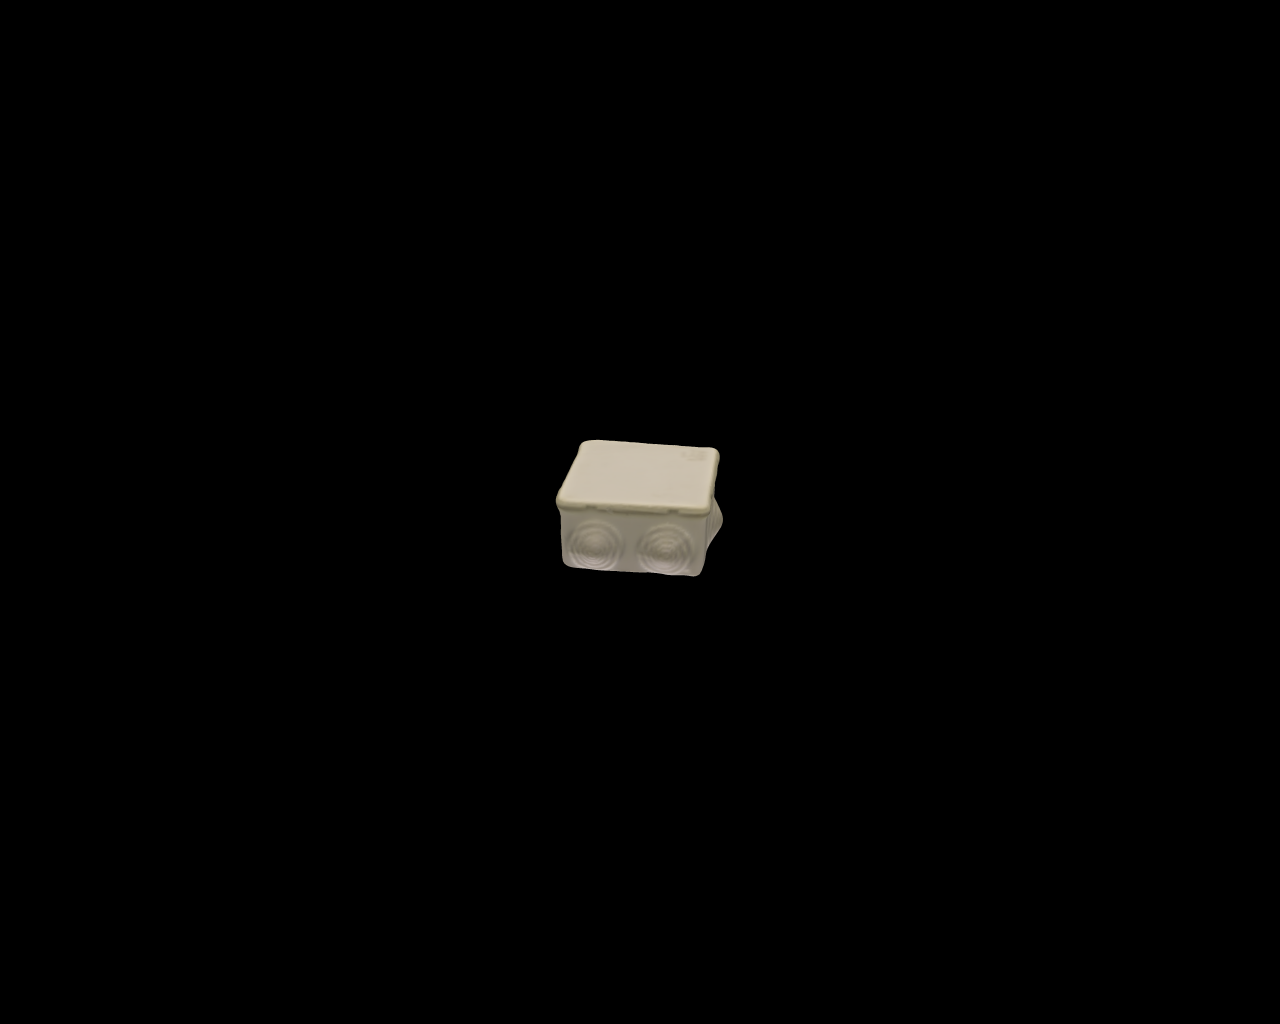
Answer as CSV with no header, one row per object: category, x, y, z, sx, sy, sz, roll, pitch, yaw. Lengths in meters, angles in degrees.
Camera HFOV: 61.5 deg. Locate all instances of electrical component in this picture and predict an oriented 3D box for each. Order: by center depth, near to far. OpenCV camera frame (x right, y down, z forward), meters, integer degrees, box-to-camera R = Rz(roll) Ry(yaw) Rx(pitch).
electrical component,0.001,-0.003,0.650,0.100,0.048,0.100,4,28,7
